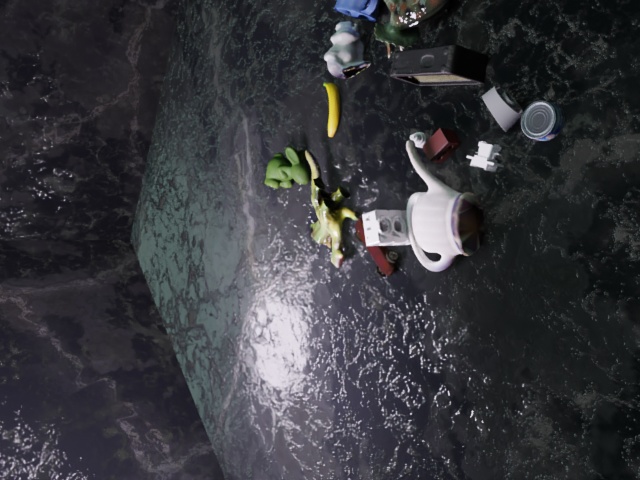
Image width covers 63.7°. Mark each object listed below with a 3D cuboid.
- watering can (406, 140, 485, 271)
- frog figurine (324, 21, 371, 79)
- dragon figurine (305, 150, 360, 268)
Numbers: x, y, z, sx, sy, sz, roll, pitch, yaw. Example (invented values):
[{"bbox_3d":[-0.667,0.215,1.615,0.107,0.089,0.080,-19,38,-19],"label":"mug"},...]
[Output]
[{"bbox_3d":[0.300,-0.087,1.302,0.104,0.346,0.224,-11,8,-35],"label":"watering can"},{"bbox_3d":[0.074,-0.595,1.618,0.138,0.160,0.122,-23,-2,-10],"label":"frog figurine"},{"bbox_3d":[0.005,-0.088,1.739,0.122,0.419,0.237,-4,-39,-29],"label":"dragon figurine"}]
